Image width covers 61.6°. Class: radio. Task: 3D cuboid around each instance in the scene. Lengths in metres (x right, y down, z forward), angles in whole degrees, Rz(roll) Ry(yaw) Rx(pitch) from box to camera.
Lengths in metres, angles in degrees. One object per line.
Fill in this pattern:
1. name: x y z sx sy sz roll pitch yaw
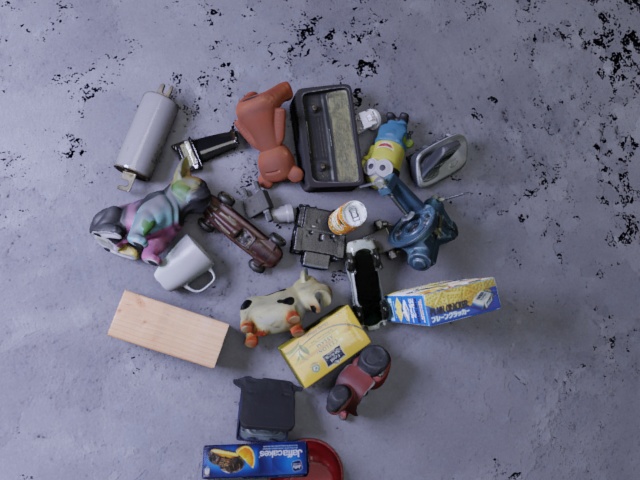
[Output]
1. radio: 0.013 -0.220 1.183 0.131 0.073 0.229 -6 83 -14

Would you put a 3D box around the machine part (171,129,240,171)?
1. machine part: -0.237 -0.195 1.142 0.139 0.039 0.084 -26 80 -13

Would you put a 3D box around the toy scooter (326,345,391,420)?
1. toy scooter: 0.078 0.306 1.113 0.075 0.135 0.184 32 53 28

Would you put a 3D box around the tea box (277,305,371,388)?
1. tea box: 0.008 0.219 1.124 0.170 0.068 0.098 -34 91 -16

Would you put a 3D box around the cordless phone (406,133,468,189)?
1. cordless phone: 0.282 -0.195 1.186 0.147 0.184 0.088 -27 85 -15

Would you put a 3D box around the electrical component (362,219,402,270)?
1. electrical component: 0.141 0.005 1.199 0.078 0.045 0.102 -31 87 13

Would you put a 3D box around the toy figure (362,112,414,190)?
1. toy figure: 0.158 -0.197 1.210 0.089 0.082 0.180 35 66 -37

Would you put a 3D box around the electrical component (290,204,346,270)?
1. electrical component: -0.002 -0.004 1.159 0.115 0.058 0.134 8 80 -10

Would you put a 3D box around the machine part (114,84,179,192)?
1. machine part: -0.353 -0.210 1.096 0.079 0.079 0.243 20 77 -10

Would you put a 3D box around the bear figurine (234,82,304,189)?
1. bear figurine: -0.099 -0.219 1.149 0.195 0.120 0.132 65 29 -24

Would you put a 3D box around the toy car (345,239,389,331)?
1. toy car: 0.100 0.098 1.161 0.073 0.056 0.201 -10 96 -8

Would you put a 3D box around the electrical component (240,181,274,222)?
1. electrical component: -0.133 -0.074 1.140 0.063 0.021 0.094 -29 80 26

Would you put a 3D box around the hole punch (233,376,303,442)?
1. hole punch: -0.110 0.343 1.078 0.142 0.092 0.116 6 44 -7

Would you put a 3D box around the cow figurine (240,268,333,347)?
1. cow figurine: -0.068 0.134 1.103 0.195 0.085 0.127 -15 44 0

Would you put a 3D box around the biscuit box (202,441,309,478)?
1. biscuit box: -0.122 0.426 1.038 0.203 0.059 0.063 -3 64 0

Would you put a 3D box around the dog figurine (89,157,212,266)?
1. dog figurine: -0.324 -0.065 1.067 0.192 0.108 0.219 14 58 20

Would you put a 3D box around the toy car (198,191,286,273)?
1. toy car: -0.164 -0.016 1.111 0.202 0.053 0.089 40 105 -7

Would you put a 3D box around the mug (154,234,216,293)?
1. mug: -0.270 0.061 1.081 0.107 0.081 0.109 -40 97 -4

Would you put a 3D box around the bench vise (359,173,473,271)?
1. bench vise: 0.203 -0.061 1.151 0.240 0.129 0.223 45 55 -21
